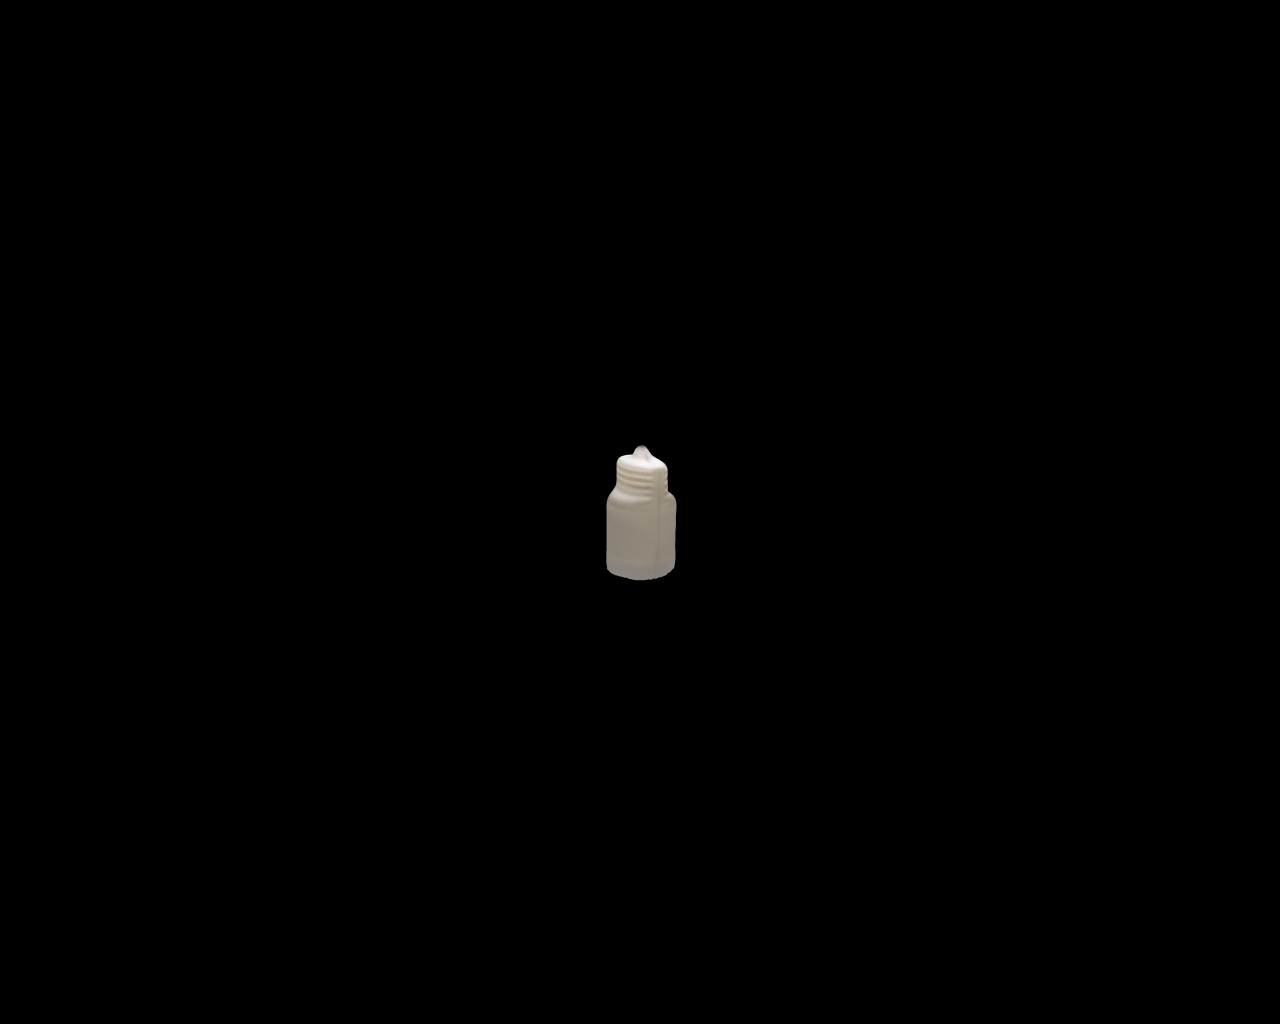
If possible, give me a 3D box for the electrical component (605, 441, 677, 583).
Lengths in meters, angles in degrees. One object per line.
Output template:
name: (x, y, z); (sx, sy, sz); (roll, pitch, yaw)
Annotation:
electrical component: (0.001, -0.003, 0.650); (0.043, 0.080, 0.043); (0, 17, 0)
